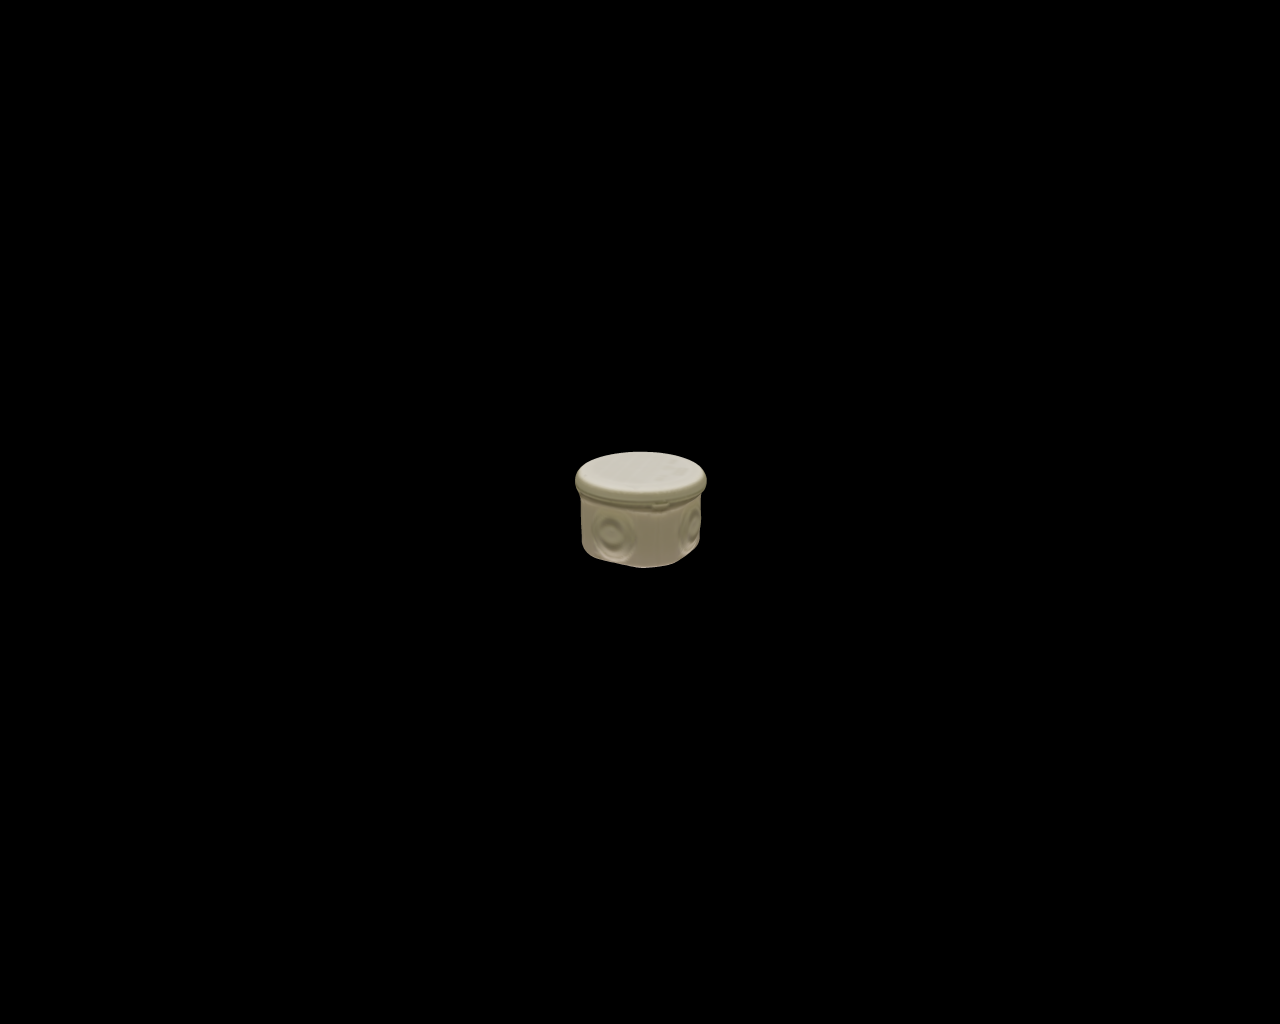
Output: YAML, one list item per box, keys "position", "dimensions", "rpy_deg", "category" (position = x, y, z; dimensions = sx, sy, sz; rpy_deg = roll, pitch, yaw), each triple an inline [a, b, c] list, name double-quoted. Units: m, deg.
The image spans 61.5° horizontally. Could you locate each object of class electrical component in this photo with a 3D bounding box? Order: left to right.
- position: [0.001, -0.003, 0.650]
  dimensions: [0.080, 0.050, 0.080]
  rpy_deg: [0, 21, 0]
  category: "electrical component"
